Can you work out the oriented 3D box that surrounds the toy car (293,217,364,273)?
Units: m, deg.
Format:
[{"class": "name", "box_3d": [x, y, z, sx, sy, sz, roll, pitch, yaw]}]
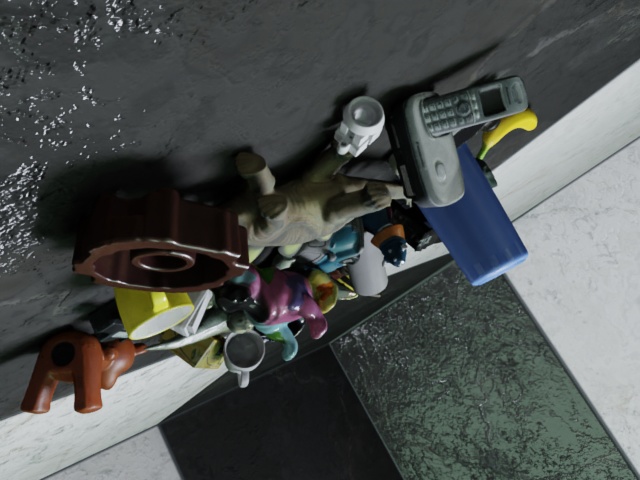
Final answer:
[{"class": "toy car", "box_3d": [-0.002, -0.003, 0.915, 0.103, 0.109, 0.162, 8, 157, -32]}]

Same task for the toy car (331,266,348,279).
[{"class": "toy car", "box_3d": [-0.008, 0.079, 1.250, 0.089, 0.053, 0.202, -33, 162, 34]}]

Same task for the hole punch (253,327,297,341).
[{"class": "hole punch", "box_3d": [-0.118, 0.165, 1.170, 0.142, 0.116, 0.092, 11, 155, -33]}]

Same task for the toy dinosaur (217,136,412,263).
[{"class": "toy dinosaur", "box_3d": [-0.006, -0.050, 0.724, 0.471, 0.105, 0.198, -8, 163, -35]}]

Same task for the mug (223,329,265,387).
[{"class": "mug", "box_3d": [-0.156, 0.242, 1.088, 0.081, 0.109, 0.107, -6, 159, -17]}]

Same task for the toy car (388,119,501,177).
[{"class": "toy car", "box_3d": [0.197, -0.162, 0.825, 0.202, 0.056, 0.073, -38, 158, 24]}]

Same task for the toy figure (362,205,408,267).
[{"class": "toy figure", "box_3d": [0.107, -0.024, 0.915, 0.058, 0.154, 0.064, -18, 161, -30]}]

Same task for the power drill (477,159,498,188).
[{"class": "power drill", "box_3d": [0.288, -0.093, 1.218, 0.207, 0.086, 0.232, -23, 164, 4]}]

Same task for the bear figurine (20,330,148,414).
[{"class": "bear figurine", "box_3d": [-0.364, 0.209, 0.859, 0.120, 0.132, 0.195, -1, 162, 4]}]

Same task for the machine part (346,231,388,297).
[{"class": "machine part", "box_3d": [0.083, 0.026, 1.043, 0.079, 0.079, 0.242, -27, 133, -12]}]

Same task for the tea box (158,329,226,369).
[{"class": "tea box", "box_3d": [-0.250, 0.213, 1.110, 0.068, 0.098, 0.169, -55, 170, -8]}]

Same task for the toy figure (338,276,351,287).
[{"class": "toy figure", "box_3d": [0.107, 0.062, 1.346, 0.180, 0.089, 0.082, -32, 161, 20]}]

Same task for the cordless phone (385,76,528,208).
[{"class": "cordless phone", "box_3d": [0.189, -0.129, 0.699, 0.184, 0.146, 0.089, -17, -175, -4]}]

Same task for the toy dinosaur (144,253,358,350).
[{"class": "toy dinosaur", "box_3d": [-0.133, 0.119, 1.036, 0.405, 0.131, 0.192, -20, 163, -14]}]

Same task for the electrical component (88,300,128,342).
[{"class": "electrical component", "box_3d": [-0.303, 0.118, 0.805, 0.075, 0.048, 0.119, -31, 166, 2]}]

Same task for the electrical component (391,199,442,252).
[{"class": "electrical component", "box_3d": [0.179, -0.044, 1.033, 0.115, 0.134, 0.058, -14, 138, -42]}]

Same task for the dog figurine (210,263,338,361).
[{"class": "dog figurine", "box_3d": [-0.084, 0.070, 0.850, 0.108, 0.219, 0.191, -36, -161, 32]}]

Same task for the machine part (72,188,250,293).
[{"class": "machine part", "box_3d": [-0.164, 0.008, 0.562, 0.179, 0.056, 0.179, -3, 158, -1]}]
